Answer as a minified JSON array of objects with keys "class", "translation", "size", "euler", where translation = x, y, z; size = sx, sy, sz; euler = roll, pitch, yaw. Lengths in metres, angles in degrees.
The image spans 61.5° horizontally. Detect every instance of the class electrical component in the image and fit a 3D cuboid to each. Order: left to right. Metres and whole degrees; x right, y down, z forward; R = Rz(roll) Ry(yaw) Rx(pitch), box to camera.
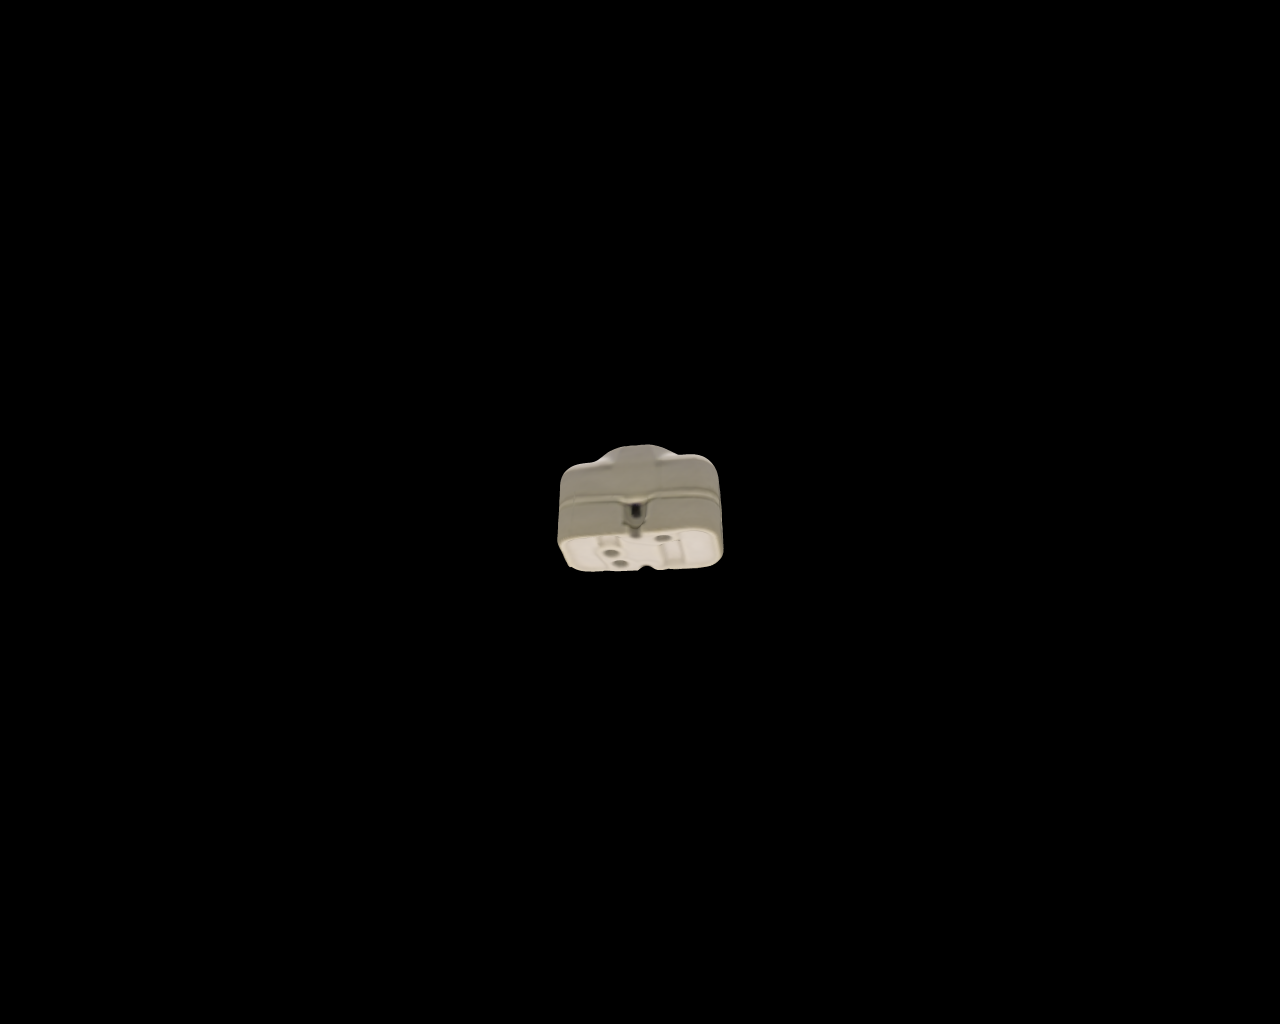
[{"class":"electrical component","translation":[0.001,-0.003,0.650],"size":[0.095,0.059,0.053],"euler":[-4,-28,7]}]
